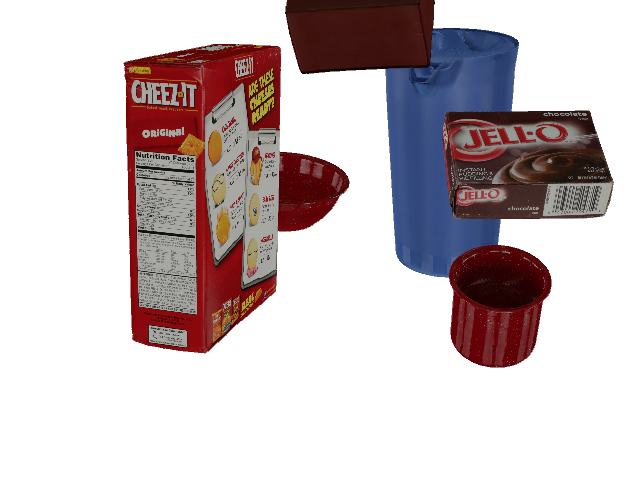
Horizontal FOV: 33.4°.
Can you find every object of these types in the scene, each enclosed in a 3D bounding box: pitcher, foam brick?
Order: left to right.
[{"bbox_3d":[0.024,-0.133,0.611,0.078,0.053,0.051,-1,-33,14],"label":"foam brick"},{"bbox_3d":[0.136,-0.095,1.102,0.149,0.243,0.145,-9,25,-17],"label":"pitcher"}]

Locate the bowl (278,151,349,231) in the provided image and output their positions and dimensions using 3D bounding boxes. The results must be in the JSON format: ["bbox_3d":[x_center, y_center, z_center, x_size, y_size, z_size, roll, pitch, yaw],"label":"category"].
[{"bbox_3d":[-0.048,-0.055,1.299,0.162,0.055,0.162,4,26,-2],"label":"bowl"}]

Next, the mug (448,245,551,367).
[{"bbox_3d":[0.161,0.057,1.006,0.093,0.081,0.117,-11,40,-11],"label":"mug"}]

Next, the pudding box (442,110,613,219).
[{"bbox_3d":[0.149,-0.057,0.784,0.113,0.039,0.090,1,42,-1],"label":"pudding box"}]

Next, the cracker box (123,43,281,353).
[{"bbox_3d":[-0.089,-0.040,0.836,0.072,0.214,0.164,5,16,16],"label":"cracker box"}]
